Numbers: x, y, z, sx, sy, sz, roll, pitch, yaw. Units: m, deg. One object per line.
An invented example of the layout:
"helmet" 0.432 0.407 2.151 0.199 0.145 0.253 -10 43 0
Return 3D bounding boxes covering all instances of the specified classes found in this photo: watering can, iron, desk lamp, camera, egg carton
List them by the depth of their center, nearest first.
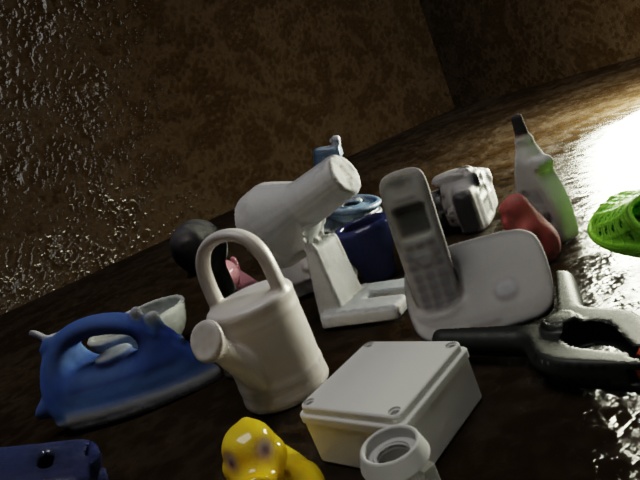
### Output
"watering can" -0.071 0.081 0.611 0.101 0.194 0.173 -21 12 5
"desk lamp" 0.007 0.003 0.769 0.202 0.214 0.118 -13 15 36
"iron" -0.270 0.154 0.771 0.258 0.141 0.119 -19 12 15
"egg carton" -0.003 0.043 0.958 0.150 0.069 0.107 -18 12 17
"camera" 0.220 -0.069 0.980 0.136 0.101 0.143 -15 14 30

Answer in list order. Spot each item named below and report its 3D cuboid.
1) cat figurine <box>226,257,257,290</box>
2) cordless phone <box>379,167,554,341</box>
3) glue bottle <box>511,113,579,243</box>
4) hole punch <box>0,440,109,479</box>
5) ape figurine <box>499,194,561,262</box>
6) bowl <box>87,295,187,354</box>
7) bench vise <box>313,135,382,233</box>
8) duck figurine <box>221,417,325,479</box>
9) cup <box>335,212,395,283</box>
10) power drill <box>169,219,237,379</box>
"cat figurine" -0.161 0.069 1.011 0.067 0.118 0.128 -19 12 15
"cordless phone" 0.144 0.005 0.582 0.147 0.185 0.094 -18 13 17
"glue bottle" 0.282 -0.082 0.748 0.037 0.173 0.078 -25 13 -15
"hole punch" -0.262 0.230 0.548 0.101 0.091 0.108 -26 13 -19
"ape figurine" 0.249 -0.014 0.704 0.076 0.092 0.078 -11 16 42
"bowl" -0.288 0.159 0.944 0.167 0.075 0.167 -21 12 5
"bench vise" 0.013 -0.069 1.060 0.207 0.220 0.121 -21 12 3
"duck figurine" -0.042 0.171 0.425 0.077 0.086 0.104 -22 12 0
"cup" 0.090 0.011 0.871 0.117 0.095 0.091 -21 12 3
"power drill" -0.129 0.066 0.747 0.075 0.208 0.229 -24 12 -7
